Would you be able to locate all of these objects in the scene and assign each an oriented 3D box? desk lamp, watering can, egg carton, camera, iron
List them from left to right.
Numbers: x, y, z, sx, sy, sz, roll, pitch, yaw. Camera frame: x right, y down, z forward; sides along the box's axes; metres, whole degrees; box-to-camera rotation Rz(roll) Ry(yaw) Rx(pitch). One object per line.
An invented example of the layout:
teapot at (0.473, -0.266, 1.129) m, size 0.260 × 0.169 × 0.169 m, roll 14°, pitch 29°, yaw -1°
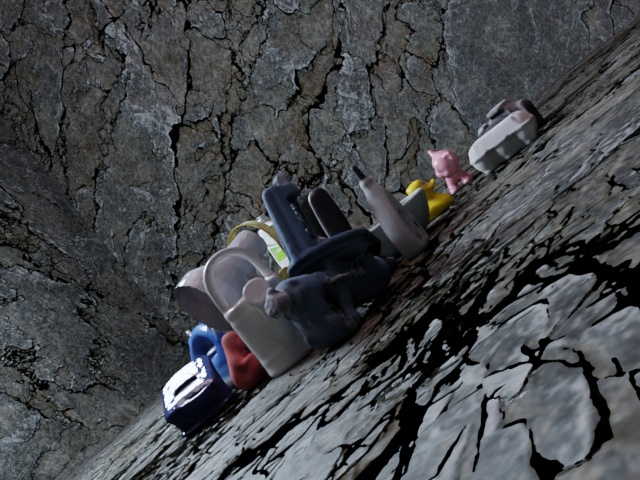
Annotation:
iron at (-0.197, 0.214, 1.128) m, size 0.119 × 0.141 × 0.258 m, roll -39°, pitch 0°, yaw -31°
desk lamp at (-0.112, 0.099, 0.984) m, size 0.204 × 0.213 × 0.117 m, roll -39°, pitch 0°, yaw -36°
watering can at (-0.087, 0.091, 0.829) m, size 0.101 × 0.194 × 0.172 m, roll -39°, pitch 0°, yaw -37°
camera at (0.418, -0.255, 1.329) m, size 0.137 × 0.101 × 0.143 m, roll -39°, pitch 0°, yaw -34°
egg carton at (0.379, -0.205, 1.186) m, size 0.150 × 0.069 × 0.107 m, roll -39°, pitch 0°, yaw 29°

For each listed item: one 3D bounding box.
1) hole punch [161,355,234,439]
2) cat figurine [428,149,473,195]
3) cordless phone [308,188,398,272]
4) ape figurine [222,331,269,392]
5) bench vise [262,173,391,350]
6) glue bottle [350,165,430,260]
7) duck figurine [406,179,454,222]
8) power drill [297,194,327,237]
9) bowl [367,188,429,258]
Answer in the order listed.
hole punch at (-0.205, 0.253, 0.942) m, size 0.109 × 0.091 × 0.101 m, roll -39°, pitch 0°, yaw -5°
cat figurine at (0.301, -0.172, 1.351) m, size 0.067 × 0.117 × 0.128 m, roll -39°, pitch 0°, yaw 13°
cordless phone at (0.027, 0.005, 0.914) m, size 0.094 × 0.185 × 0.148 m, roll -39°, pitch 0°, yaw 23°
ape figurine at (-0.116, 0.181, 0.888) m, size 0.076 × 0.092 × 0.078 m, roll -39°, pitch 0°, yaw 1°
bench vise at (-0.010, 0.013, 0.737) m, size 0.121 × 0.219 × 0.208 m, roll -39°, pitch 0°, yaw 21°
glue bottle at (0.106, -0.051, 0.908) m, size 0.037 × 0.173 × 0.078 m, roll -39°, pitch 0°, yaw 26°
duck figurine at (0.215, -0.083, 1.198) m, size 0.104 × 0.086 × 0.077 m, roll -39°, pitch 0°, yaw 0°
power drill at (0.010, 0.004, 1.124) m, size 0.075 × 0.208 × 0.230 m, roll -39°, pitch 0°, yaw 14°
bowl at (0.144, -0.018, 1.058) m, size 0.167 × 0.074 × 0.167 m, roll -39°, pitch 0°, yaw 1°
